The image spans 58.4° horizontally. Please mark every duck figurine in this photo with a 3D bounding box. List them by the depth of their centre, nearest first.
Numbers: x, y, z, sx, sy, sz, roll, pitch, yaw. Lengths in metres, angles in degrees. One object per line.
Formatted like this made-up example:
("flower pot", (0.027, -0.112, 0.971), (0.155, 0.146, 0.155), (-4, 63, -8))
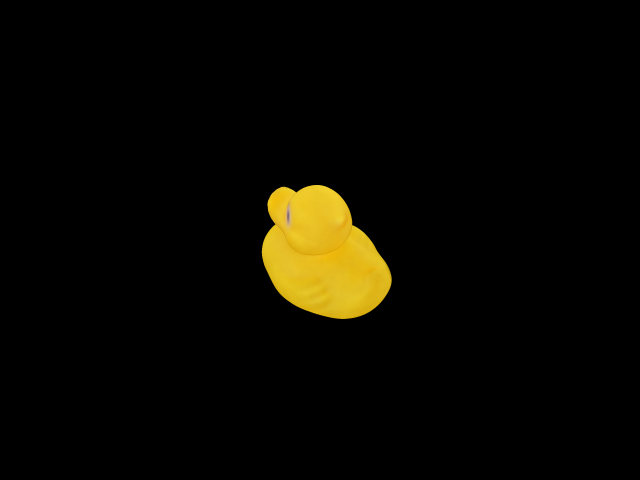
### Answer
("duck figurine", (0.004, 0.001, 0.400), (0.104, 0.086, 0.078), (33, 61, 21))
